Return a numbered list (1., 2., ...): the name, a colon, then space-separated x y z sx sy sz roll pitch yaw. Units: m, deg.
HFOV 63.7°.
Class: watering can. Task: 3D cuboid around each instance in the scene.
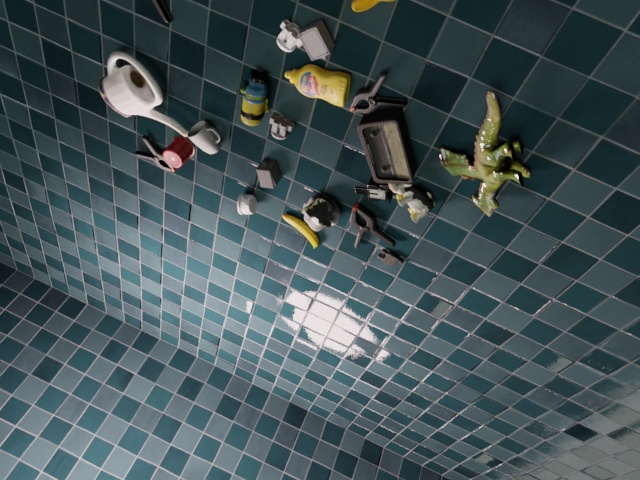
1. watering can: -0.611 -0.474 1.754 0.223 0.106 0.342 -9 127 36

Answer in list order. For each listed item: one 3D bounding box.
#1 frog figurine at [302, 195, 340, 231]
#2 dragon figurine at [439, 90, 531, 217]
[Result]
1. frog figurine: 0.006 -0.093 1.845 0.137 0.123 0.158 12 174 5
2. dragon figurine: 0.445 -0.230 1.450 0.242 0.125 0.403 -3 130 41
